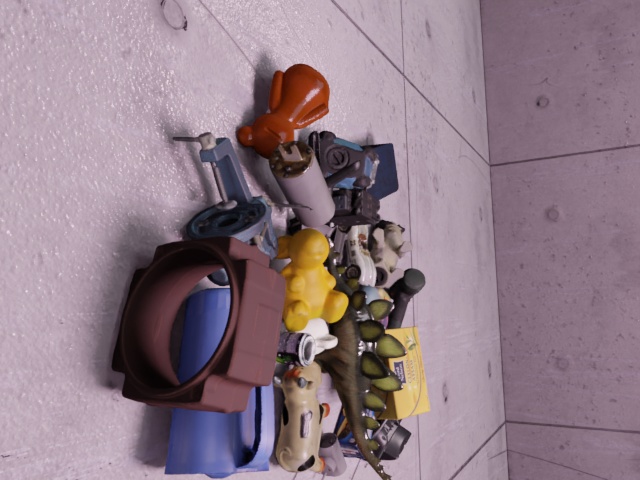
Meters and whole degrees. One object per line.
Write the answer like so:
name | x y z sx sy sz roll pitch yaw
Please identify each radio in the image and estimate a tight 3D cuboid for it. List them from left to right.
radio | 0.122 -0.164 1.333 0.229 0.073 0.131 -29 112 -58

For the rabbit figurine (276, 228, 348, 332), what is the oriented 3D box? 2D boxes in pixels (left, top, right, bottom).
rabbit figurine | -0.021 0.048 0.938 0.162 0.122 0.173 -117 -155 -48

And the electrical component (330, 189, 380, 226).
electrical component | 0.055 -0.067 1.147 0.134 0.115 0.058 18 68 -60

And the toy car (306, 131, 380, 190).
toy car | 0.037 -0.158 1.130 0.103 0.162 0.109 158 -58 -80

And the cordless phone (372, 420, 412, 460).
cordless phone | 0.134 0.414 1.275 0.146 0.089 0.184 -28 99 -58

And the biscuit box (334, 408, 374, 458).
biscuit box | 0.089 0.374 1.193 0.059 0.063 0.203 63 35 -35

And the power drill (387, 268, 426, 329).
power drill | 0.194 0.178 1.352 0.207 0.086 0.232 -59 175 -26

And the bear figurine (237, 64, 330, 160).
bear figurine | -0.063 -0.219 0.983 0.196 0.120 0.132 -60 -173 -9

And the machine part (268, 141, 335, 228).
machine part | -0.028 -0.092 0.932 0.243 0.079 0.079 63 32 -60

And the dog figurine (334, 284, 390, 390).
dog figurine | 0.085 0.218 1.154 0.191 0.109 0.219 66 31 -70

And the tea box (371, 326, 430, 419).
tea box | 0.152 0.261 1.065 0.098 0.068 0.169 0 77 -40

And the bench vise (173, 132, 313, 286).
bench vise | -0.127 -0.056 0.810 0.224 0.129 0.240 -54 139 -48

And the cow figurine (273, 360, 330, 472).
cow figurine | -0.037 0.309 0.957 0.127 0.086 0.195 40 53 -58

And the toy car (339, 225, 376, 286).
toy car | 0.088 0.022 1.229 0.073 0.056 0.201 21 54 -58

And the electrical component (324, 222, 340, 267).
electrical component | 0.008 0.006 1.123 0.078 0.045 0.102 18 70 -61

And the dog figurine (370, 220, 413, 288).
dog figurine | 0.158 0.040 1.359 0.172 0.121 0.190 -54 179 9

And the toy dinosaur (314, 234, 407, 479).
toy dinosaur | 0.057 0.220 1.016 0.105 0.199 0.471 -11 93 -53

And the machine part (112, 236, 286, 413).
machine part | -0.150 0.101 0.655 0.087 0.202 0.201 33 57 -51

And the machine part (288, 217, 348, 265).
machine part | -0.002 -0.003 1.068 0.138 0.039 0.084 28 73 -34
